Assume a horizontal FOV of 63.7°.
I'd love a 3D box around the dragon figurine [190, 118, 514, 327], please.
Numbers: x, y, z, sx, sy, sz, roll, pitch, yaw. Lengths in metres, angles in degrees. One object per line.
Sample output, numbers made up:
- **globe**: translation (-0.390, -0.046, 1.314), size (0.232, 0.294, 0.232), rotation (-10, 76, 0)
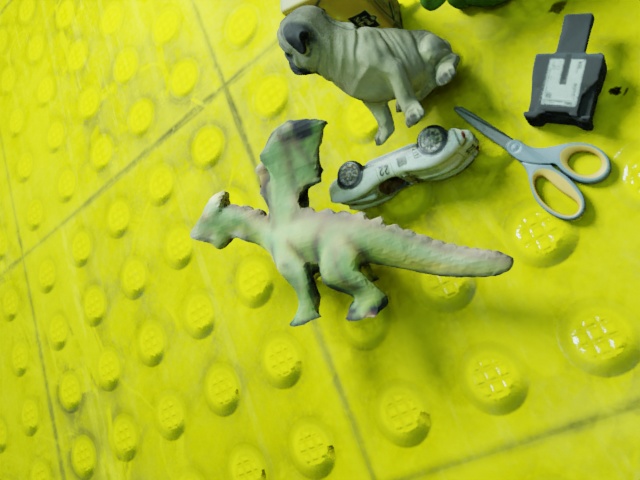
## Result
- **dragon figurine**: translation (0.002, -0.032, 0.638), size (0.407, 0.124, 0.241), rotation (-15, 103, 31)
